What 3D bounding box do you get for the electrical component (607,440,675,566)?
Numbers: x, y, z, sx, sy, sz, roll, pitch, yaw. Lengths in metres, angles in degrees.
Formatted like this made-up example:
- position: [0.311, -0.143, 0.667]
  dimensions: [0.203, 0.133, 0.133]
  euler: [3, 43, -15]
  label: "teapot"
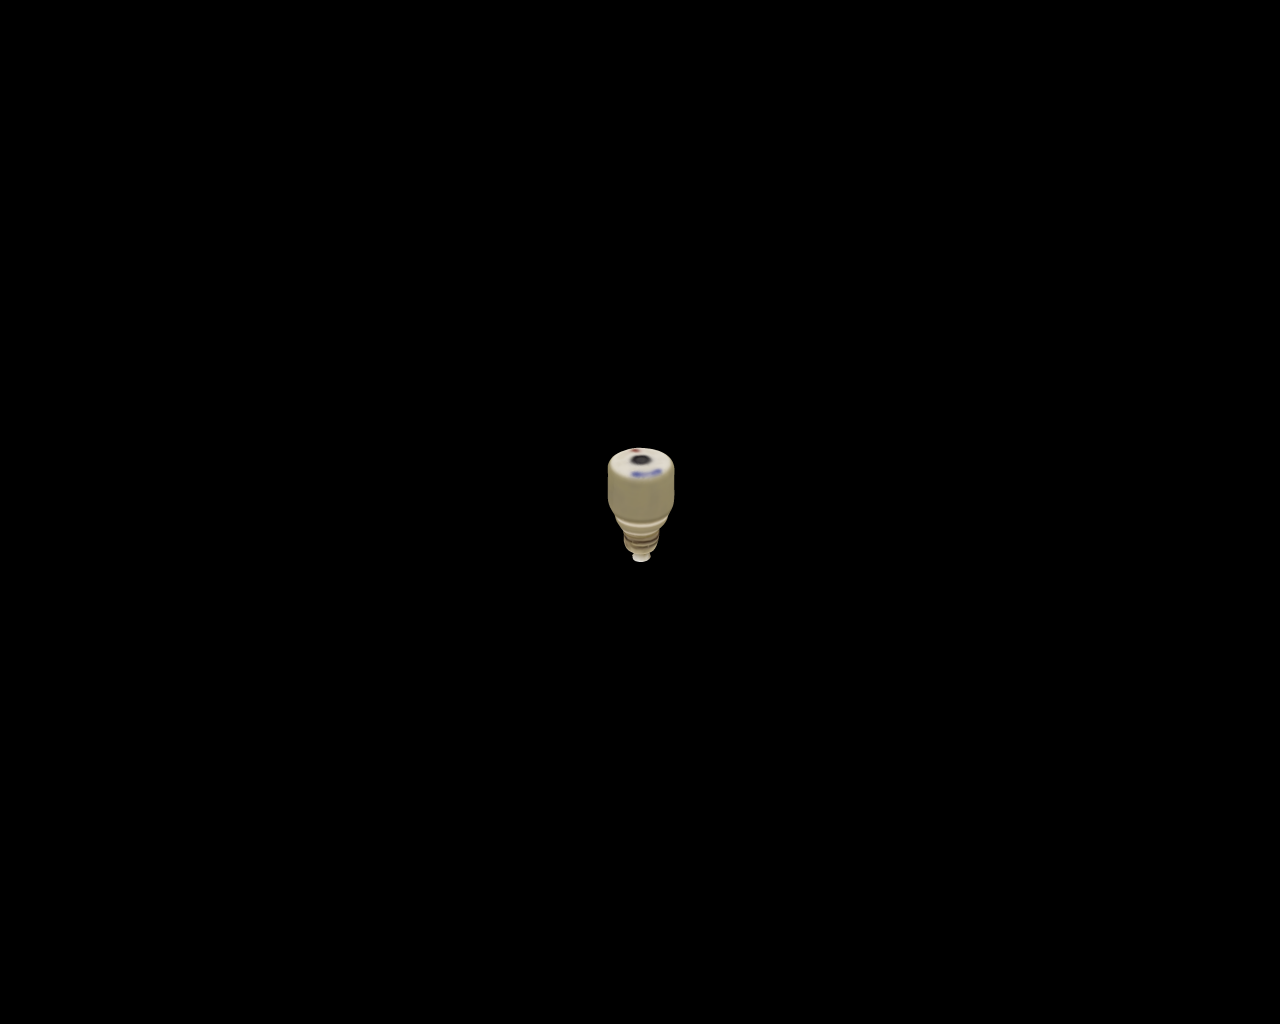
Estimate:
- position: [0.001, -0.003, 0.650]
  dimensions: [0.040, 0.078, 0.040]
  euler: [0, 33, 0]
  label: "electrical component"
